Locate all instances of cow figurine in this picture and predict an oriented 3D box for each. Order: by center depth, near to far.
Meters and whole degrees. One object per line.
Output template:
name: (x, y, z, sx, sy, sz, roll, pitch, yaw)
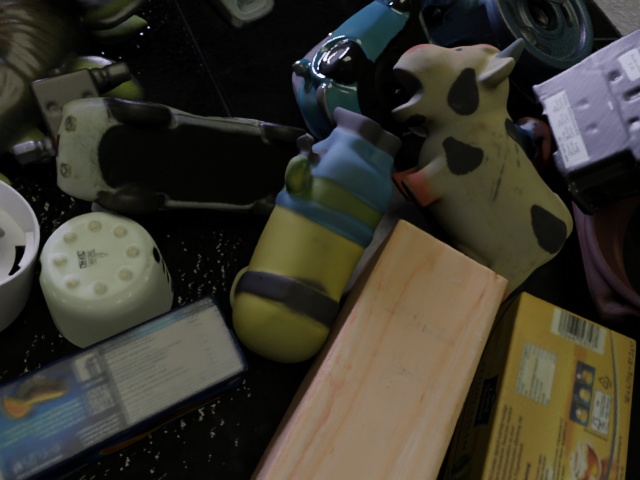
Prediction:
cow figurine: (0.122, -0.064, 0.413, 0.127, 0.085, 0.195, -36, 97, 1)

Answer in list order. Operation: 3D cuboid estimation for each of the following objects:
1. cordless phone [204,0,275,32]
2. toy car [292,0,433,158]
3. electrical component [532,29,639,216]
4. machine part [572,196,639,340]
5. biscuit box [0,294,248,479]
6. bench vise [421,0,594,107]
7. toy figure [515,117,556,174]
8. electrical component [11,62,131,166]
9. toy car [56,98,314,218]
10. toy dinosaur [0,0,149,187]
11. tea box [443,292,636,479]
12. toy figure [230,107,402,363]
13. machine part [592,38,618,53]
cordless phone: (-0.133, -0.209, 0.391, 0.184, 0.088, 0.146, 47, 54, -1)
toy car: (0.030, -0.141, 0.466, 0.103, 0.109, 0.161, 12, 61, 39)
electrical component: (0.246, -0.096, 0.409, 0.058, 0.134, 0.115, 24, 53, -43)
machine part: (0.311, -0.010, 0.407, 0.087, 0.201, 0.201, 28, 54, -40)
biscuit box: (-0.148, 0.107, 0.336, 0.203, 0.062, 0.059, -23, 73, -20)
bench vise: (0.183, -0.237, 0.481, 0.129, 0.240, 0.223, -41, 95, -29)
toy figure: (0.182, -0.088, 0.500, 0.154, 0.057, 0.064, -8, 69, -18)
electrical component: (-0.171, -0.088, 0.375, 0.094, 0.021, 0.063, -25, 102, -20)
toy car: (-0.084, -0.056, 0.393, 0.201, 0.056, 0.073, 0, 102, -40)
toy dinosaur: (-0.243, -0.194, 0.441, 0.198, 0.105, 0.471, 2, 74, -19)
tea box: (0.155, 0.136, 0.382, 0.098, 0.068, 0.169, 25, 64, 1)
toy figure: (-0.004, -0.003, 0.377, 0.082, 0.089, 0.180, 28, 92, 1)
machine part: (0.326, -0.185, 0.564, 0.084, 0.039, 0.139, 3, 36, -16)
